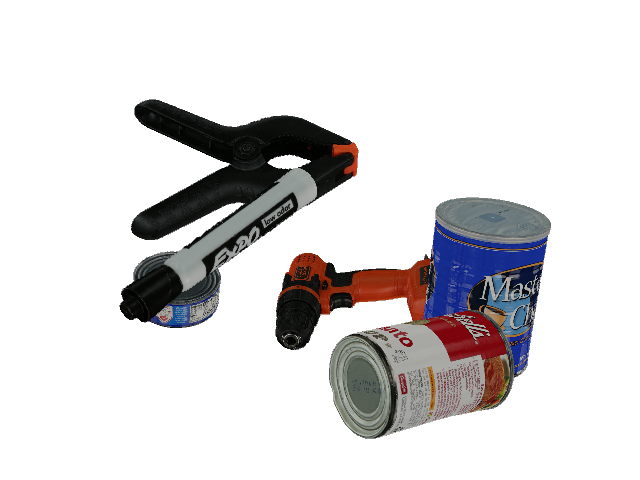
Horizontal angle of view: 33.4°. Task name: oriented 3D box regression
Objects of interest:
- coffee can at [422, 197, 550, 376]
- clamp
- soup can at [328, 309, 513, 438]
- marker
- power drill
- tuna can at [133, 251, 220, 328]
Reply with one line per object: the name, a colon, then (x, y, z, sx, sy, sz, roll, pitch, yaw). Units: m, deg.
coffee can: (0.148, 0.043, 0.975, 0.103, 0.140, 0.103, 4, 21, -2)
clamp: (-0.061, -0.064, 0.788, 0.171, 0.120, 0.039, -9, -26, -10)
soup can: (0.065, 0.086, 0.690, 0.102, 0.068, 0.069, -8, 4, -34)
marker: (-0.047, 0.001, 0.509, 0.120, 0.020, 0.020, -38, 23, -34)
power drill: (0.044, 0.069, 1.236, 0.187, 0.057, 0.184, 1, 28, 6)
tuna can: (-0.142, 0.048, 1.057, 0.086, 0.034, 0.086, 5, 34, -4)
